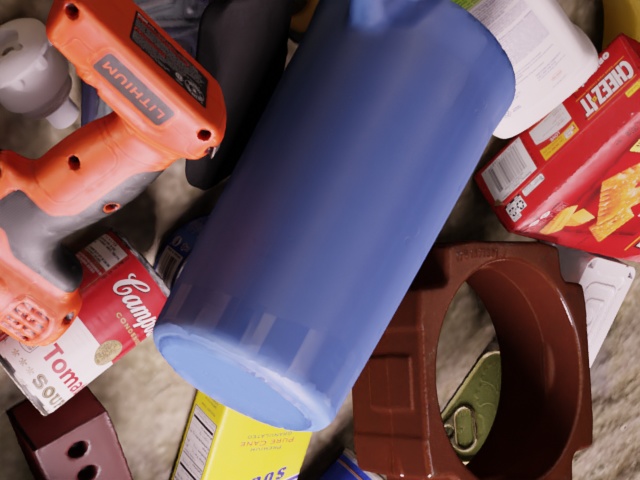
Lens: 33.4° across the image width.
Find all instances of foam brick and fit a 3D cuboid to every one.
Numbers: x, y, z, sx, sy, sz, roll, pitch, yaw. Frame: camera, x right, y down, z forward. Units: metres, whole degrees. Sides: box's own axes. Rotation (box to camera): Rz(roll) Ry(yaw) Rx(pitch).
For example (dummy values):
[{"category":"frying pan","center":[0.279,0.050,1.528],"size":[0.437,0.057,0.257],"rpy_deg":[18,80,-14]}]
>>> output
[{"category":"foam brick","center":[-0.161,0.138,0.692],"size":[0.053,0.051,0.078],"rpy_deg":[-29,129,-23]}]

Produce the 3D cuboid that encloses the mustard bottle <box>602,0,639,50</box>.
[{"category":"mustard bottle","center":[0.270,-0.172,0.862],"size":[0.096,0.058,0.191],"rpy_deg":[-32,129,-20]}]

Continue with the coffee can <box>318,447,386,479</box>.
[{"category":"coffee can","center":[0.011,0.253,0.856],"size":[0.140,0.103,0.102],"rpy_deg":[-45,133,-9]}]

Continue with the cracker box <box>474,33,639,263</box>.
[{"category":"cracker box","center":[0.256,-0.062,0.859],"size":[0.213,0.072,0.164],"rpy_deg":[11,134,-41]}]

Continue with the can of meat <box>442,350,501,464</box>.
[{"category":"can of meat","center":[0.163,0.161,0.961],"size":[0.083,0.058,0.102],"rpy_deg":[34,90,-47]}]

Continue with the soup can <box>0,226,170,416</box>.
[{"category":"soup can","center":[-0.145,0.049,0.645],"size":[0.102,0.069,0.068],"rpy_deg":[-39,132,-15]}]

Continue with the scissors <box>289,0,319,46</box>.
[{"category":"scissors","center":[-0.008,-0.109,0.701],"size":[0.096,0.016,0.202],"rpy_deg":[-5,119,-39]}]

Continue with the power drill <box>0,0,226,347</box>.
[{"category":"power drill","center":[-0.155,-0.047,0.533],"size":[0.188,0.057,0.184],"rpy_deg":[-38,120,21]}]

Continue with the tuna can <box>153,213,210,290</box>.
[{"category":"tuna can","center":[-0.069,0.025,0.716],"size":[0.086,0.034,0.086],"rpy_deg":[-18,123,-30]}]

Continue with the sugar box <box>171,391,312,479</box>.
[{"category":"sugar box","center":[-0.053,0.147,0.787],"size":[0.093,0.048,0.176],"rpy_deg":[2,111,-39]}]

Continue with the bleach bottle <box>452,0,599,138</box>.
[{"category":"bleach bottle","center":[0.095,-0.167,0.696],"size":[0.102,0.068,0.250],"rpy_deg":[-41,140,8]}]

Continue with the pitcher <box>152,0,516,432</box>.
[{"category":"pitcher","center":[0.011,-0.014,0.615],"size":[0.149,0.145,0.242],"rpy_deg":[34,67,-14]}]
